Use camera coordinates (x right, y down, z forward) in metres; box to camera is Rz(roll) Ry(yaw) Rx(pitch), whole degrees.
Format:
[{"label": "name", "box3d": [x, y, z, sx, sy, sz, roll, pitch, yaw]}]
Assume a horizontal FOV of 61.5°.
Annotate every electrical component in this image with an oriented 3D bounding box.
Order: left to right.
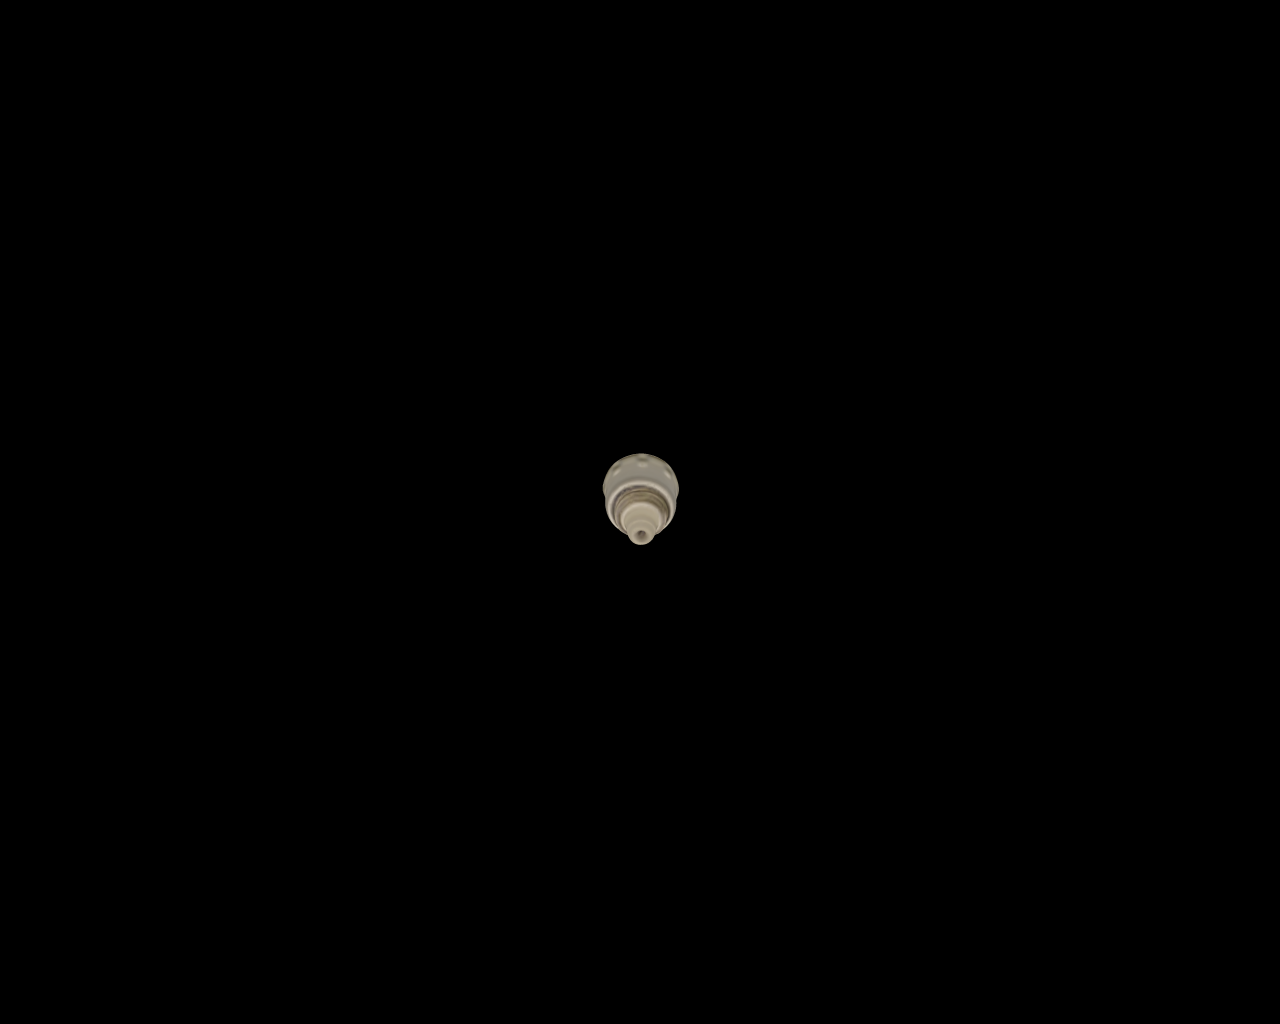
[{"label": "electrical component", "box3d": [0.001, -0.003, 0.650, 0.048, 0.048, 0.062, 0, 34, 0]}]
